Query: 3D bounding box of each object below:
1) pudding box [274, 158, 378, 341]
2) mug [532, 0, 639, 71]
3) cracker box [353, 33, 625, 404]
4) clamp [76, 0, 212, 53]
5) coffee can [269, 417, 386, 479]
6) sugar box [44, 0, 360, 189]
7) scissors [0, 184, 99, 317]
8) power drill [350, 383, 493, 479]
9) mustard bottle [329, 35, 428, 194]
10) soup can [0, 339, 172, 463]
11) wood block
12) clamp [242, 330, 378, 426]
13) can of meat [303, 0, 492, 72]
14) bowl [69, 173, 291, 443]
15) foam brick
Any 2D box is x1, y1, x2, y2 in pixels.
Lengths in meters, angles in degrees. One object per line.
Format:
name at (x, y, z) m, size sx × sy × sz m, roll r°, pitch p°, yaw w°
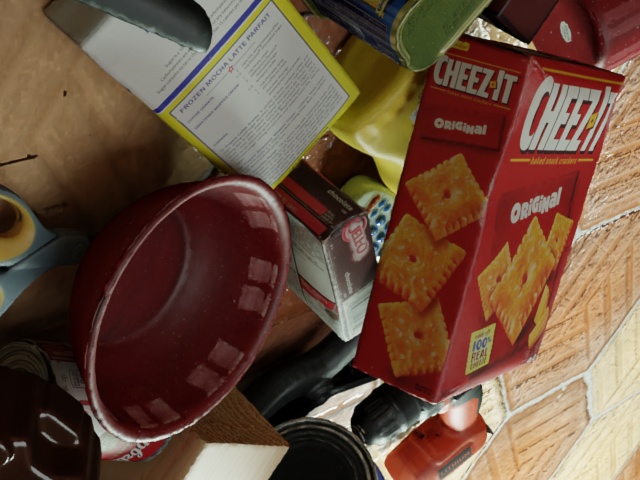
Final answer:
pudding box at (-0.004, 0.001, 0.677) m, size 0.039 × 0.090 × 0.113 m, roll -35°, pitch 144°, yaw -18°
mug at (0.197, -0.161, 0.765) m, size 0.081 × 0.093 × 0.117 m, roll -29°, pitch 178°, yaw -19°
cracker box at (0.113, -0.016, 0.687) m, size 0.163 × 0.072 × 0.214 m, roll -7°, pitch 115°, yaw -56°
clamp at (-0.157, -0.114, 0.420) m, size 0.164 × 0.036 × 0.210 m, roll -32°, pitch 133°, yaw 1°
coffee can at (0.000, 0.200, 0.830) m, size 0.102 × 0.103 × 0.140 m, roll -44°, pitch 162°, yaw -8°
sugar box at (-0.054, -0.098, 0.566) m, size 0.093 × 0.048 × 0.176 m, roll -48°, pitch 143°, yaw -1°
scissors at (-0.147, 0.020, 0.572) m, size 0.096 × 0.016 × 0.201 m, roll -62°, pitch 154°, yaw 1°
power drill at (0.100, 0.156, 0.957) m, size 0.184 × 0.057 × 0.188 m, roll -32°, pitch 149°, yaw -23°
mustard bottle at (0.074, -0.076, 0.719) m, size 0.096 × 0.058 × 0.191 m, roll -57°, pitch 146°, yaw -4°
soup can at (-0.142, 0.097, 0.632) m, size 0.102 × 0.069 × 0.068 m, roll 17°, pitch 109°, yaw -53°
wood block at (-0.125, 0.191, 0.722) m, size 0.090 × 0.090 × 0.206 m, roll 16°, pitch 110°, yaw -54°
clamp at (-0.003, 0.100, 0.816) m, size 0.171 × 0.039 × 0.120 m, roll -28°, pitch 145°, yaw -32°
can of meat at (0.050, -0.154, 0.594) m, size 0.102 × 0.084 × 0.057 m, roll -49°, pitch 146°, yaw -1°
bowl at (-0.087, 0.030, 0.599) m, size 0.161 × 0.055 × 0.162 m, roll -37°, pitch 140°, yaw -38°
foam brick at (0.104, -0.164, 0.653) m, size 0.052 × 0.078 × 0.051 m, roll 18°, pitch 107°, yaw -56°
